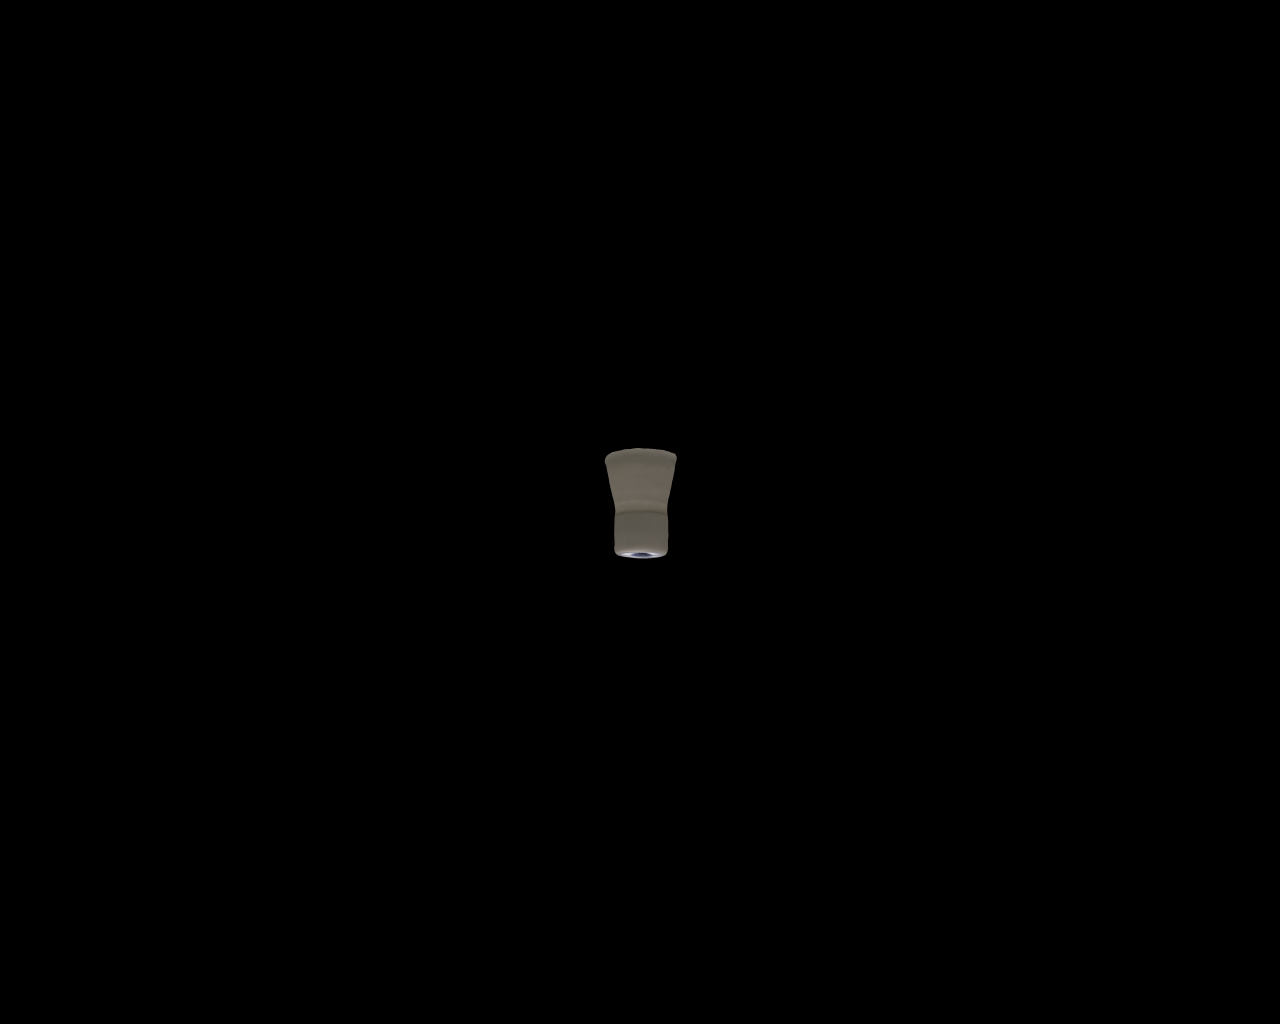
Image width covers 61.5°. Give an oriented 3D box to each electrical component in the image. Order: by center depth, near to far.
[{"bbox_3d":[0.001,-0.003,0.650,0.044,0.065,0.044,0,-11,0],"label":"electrical component"}]
